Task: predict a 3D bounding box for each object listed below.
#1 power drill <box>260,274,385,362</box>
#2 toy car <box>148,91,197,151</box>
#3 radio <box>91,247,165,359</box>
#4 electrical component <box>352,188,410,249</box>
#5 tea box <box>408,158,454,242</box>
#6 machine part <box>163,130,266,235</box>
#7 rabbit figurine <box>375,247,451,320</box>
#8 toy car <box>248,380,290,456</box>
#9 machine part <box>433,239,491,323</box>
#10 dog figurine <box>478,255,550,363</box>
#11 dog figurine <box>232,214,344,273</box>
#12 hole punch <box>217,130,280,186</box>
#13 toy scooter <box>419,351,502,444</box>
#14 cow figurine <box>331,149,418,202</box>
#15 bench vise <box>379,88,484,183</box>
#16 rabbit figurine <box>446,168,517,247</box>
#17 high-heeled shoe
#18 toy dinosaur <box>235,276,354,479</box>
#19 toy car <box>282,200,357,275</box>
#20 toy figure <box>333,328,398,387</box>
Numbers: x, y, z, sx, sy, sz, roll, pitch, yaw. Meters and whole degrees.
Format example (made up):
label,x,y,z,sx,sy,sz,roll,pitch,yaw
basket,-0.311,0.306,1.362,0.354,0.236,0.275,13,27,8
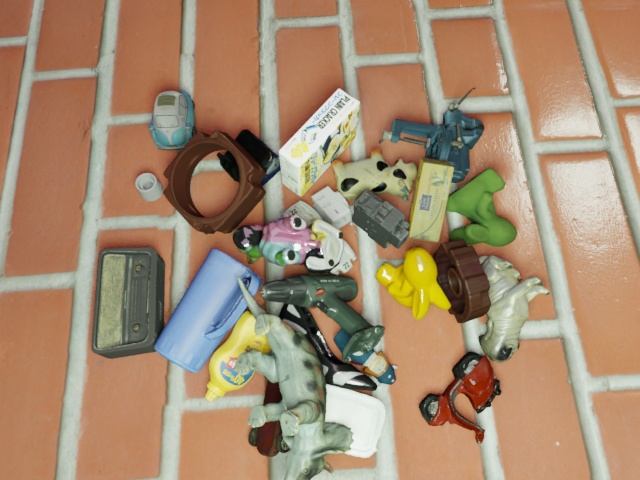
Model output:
label,x,y,z,sx,sy,sz,roll,pitch,yaw
power drill,0.015,0.147,1.081,0.232,0.086,0.208,-5,34,-45
toy car,-0.359,-0.306,1.309,0.109,0.103,0.161,0,71,-1
radio,-0.407,0.132,1.157,0.131,0.073,0.229,-4,70,-1
electrical component,0.137,-0.040,1.200,0.134,0.114,0.058,38,76,15
tea box,0.242,-0.090,1.187,0.068,0.098,0.169,8,105,4
machine part,-0.240,-0.129,1.213,0.201,0.087,0.201,-47,76,9
rabbit figurine,0.198,0.084,1.123,0.122,0.173,0.162,-16,66,-10
toy car,-0.085,0.329,1.084,0.089,0.053,0.202,-9,62,38
machine part,0.296,0.086,1.125,0.056,0.179,0.179,-14,70,-7
dog figurine,0.371,0.144,1.149,0.190,0.121,0.173,-56,42,1
dog figurine,-0.078,0.011,1.160,0.191,0.219,0.108,14,79,-35
hole punch,-0.161,-0.185,1.282,0.142,0.092,0.116,45,104,12
toy scooter,0.302,0.325,1.084,0.184,0.075,0.135,-44,75,-12
cow figurine,0.135,-0.141,1.254,0.195,0.085,0.127,-14,76,0
bench vise,0.267,-0.247,1.274,0.241,0.129,0.223,10,74,-6
rabbit figurine,0.370,-0.052,1.207,0.159,0.121,0.170,-36,88,-20
high-heeled shoe,0.019,0.210,1.107,0.249,0.086,0.145,14,89,25
toy dinosaur,-0.048,0.258,1.004,0.131,0.192,0.405,-27,60,27
toy car,-0.003,-0.004,1.217,0.073,0.056,0.202,-40,74,-14
toy figure,0.097,0.245,1.125,0.154,0.058,0.064,40,104,12
